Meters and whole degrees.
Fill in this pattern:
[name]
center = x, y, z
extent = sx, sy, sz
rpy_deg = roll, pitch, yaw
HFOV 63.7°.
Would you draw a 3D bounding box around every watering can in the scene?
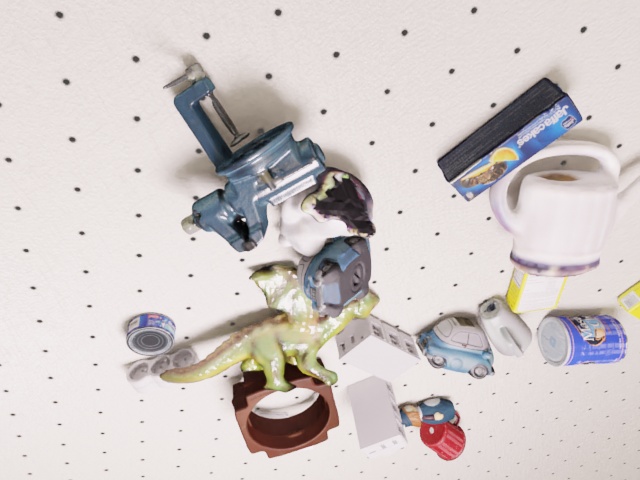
[watering can]
center = 0.436, -0.049, 0.835
extent = 0.348, 0.106, 0.221
rpy_deg = -1, 111, -8

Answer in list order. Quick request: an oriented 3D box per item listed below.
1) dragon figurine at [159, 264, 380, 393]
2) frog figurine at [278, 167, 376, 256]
[dragon figurine]
center = -0.084, 0.150, 0.934
extent = 0.411, 0.124, 0.239
rpy_deg = -2, 110, -13
[frog figurine]
center = 0.002, -0.040, 0.795
extent = 0.137, 0.124, 0.158
rpy_deg = 3, 166, -24
